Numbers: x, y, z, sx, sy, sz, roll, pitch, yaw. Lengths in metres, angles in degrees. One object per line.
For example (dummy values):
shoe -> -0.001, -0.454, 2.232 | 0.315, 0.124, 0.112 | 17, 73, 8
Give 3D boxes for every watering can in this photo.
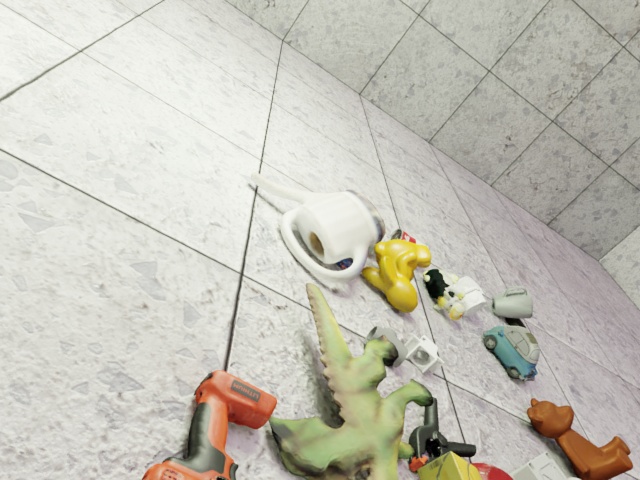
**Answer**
watering can -> 0.004, -0.059, 1.167 | 0.226, 0.101, 0.353 | -21, 61, -27

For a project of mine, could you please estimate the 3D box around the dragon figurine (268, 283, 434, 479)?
dragon figurine -> 0.030, 0.247, 0.757 | 0.244, 0.120, 0.416 | -12, 54, -49

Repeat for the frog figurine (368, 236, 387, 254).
frog figurine -> 0.121, -0.031, 1.307 | 0.160, 0.122, 0.138 | 28, 5, 3
